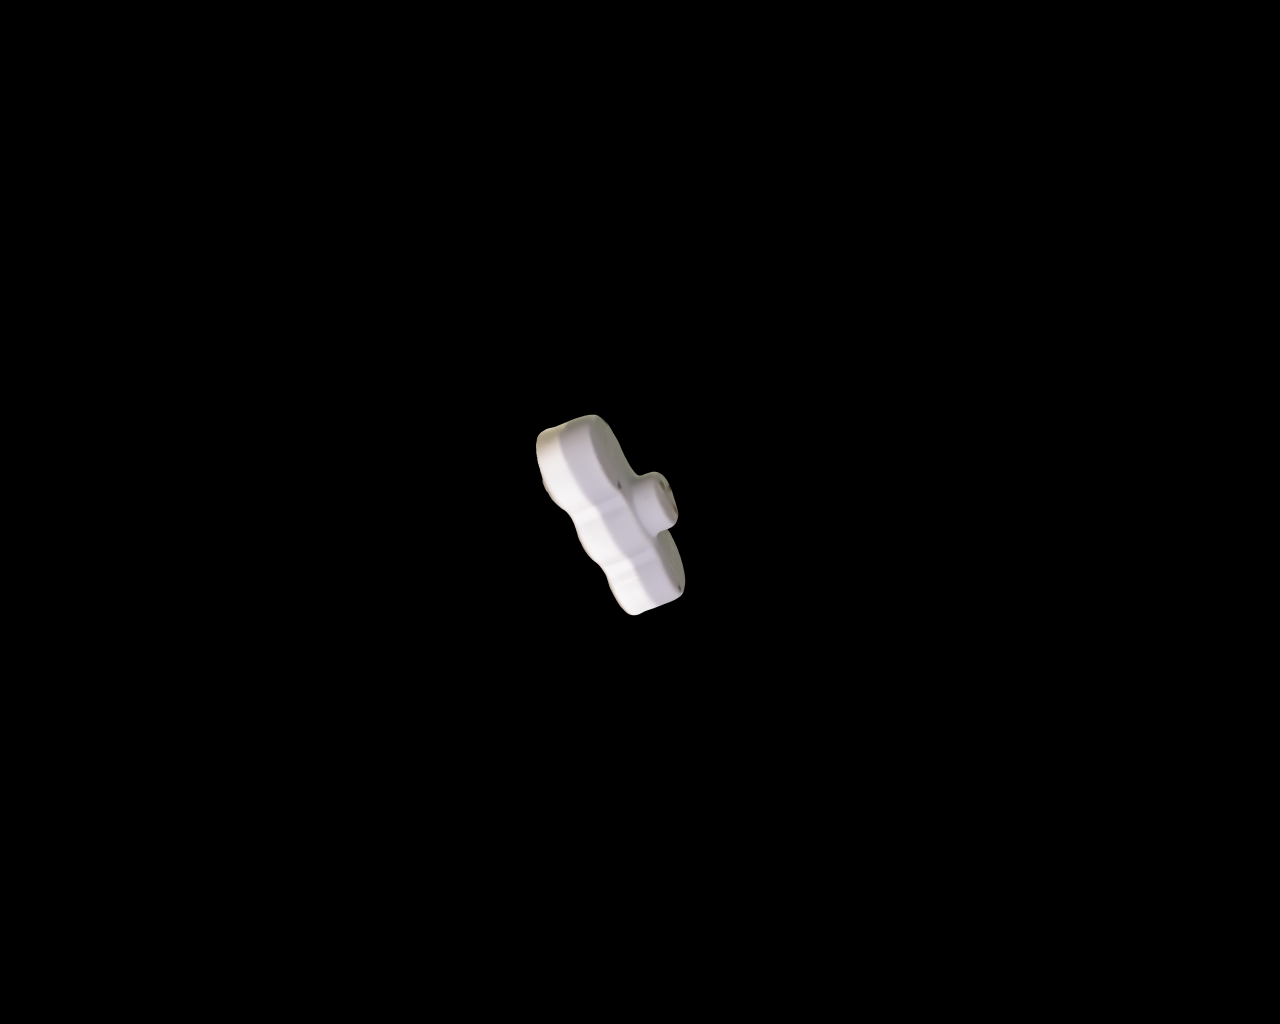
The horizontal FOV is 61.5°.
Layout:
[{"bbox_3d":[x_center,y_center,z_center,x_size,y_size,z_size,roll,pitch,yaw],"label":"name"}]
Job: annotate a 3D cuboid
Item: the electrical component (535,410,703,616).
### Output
[{"bbox_3d":[0.001,-0.003,0.650,0.074,0.138,0.052,-21,32,14],"label":"electrical component"}]
